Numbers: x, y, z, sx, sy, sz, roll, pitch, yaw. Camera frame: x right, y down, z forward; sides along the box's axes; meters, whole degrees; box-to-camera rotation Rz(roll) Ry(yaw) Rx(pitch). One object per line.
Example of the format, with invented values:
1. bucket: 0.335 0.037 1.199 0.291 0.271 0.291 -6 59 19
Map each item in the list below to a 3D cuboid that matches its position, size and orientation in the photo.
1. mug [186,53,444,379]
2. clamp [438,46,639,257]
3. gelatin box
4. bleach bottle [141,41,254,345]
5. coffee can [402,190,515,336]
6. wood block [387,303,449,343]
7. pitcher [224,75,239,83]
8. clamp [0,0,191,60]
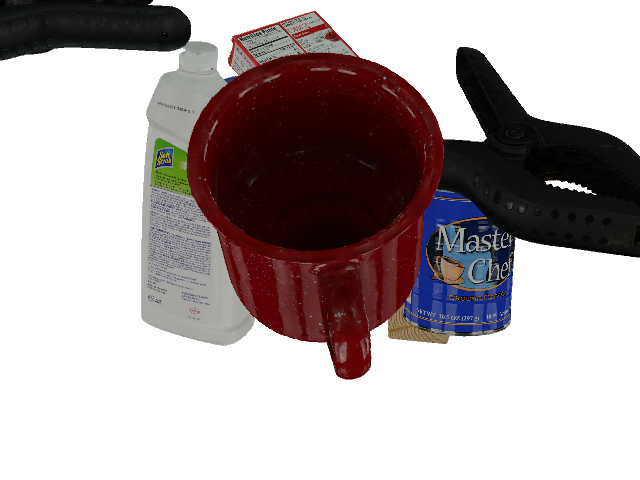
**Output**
1. mug: 0.002 -0.002 0.411 0.093 0.117 0.081 -13 -31 -4
2. clamp: 0.095 -0.041 0.586 0.164 0.036 0.210 -27 43 -28
3. gelatin box: -0.011 -0.116 0.746 0.073 0.089 0.030 -26 -28 -29
4. bleach bottle: -0.100 -0.040 0.903 0.103 0.251 0.068 13 26 16
5. coffee can: 0.130 0.006 0.996 0.103 0.140 0.103 1 15 0
6. wood block: 0.167 0.071 1.630 0.091 0.090 0.206 4 22 14
7. pitcher: -0.049 -0.056 1.166 0.145 0.243 0.149 0 21 -7
8. clamp: -0.165 -0.134 0.630 0.171 0.039 0.120 -4 22 -8
